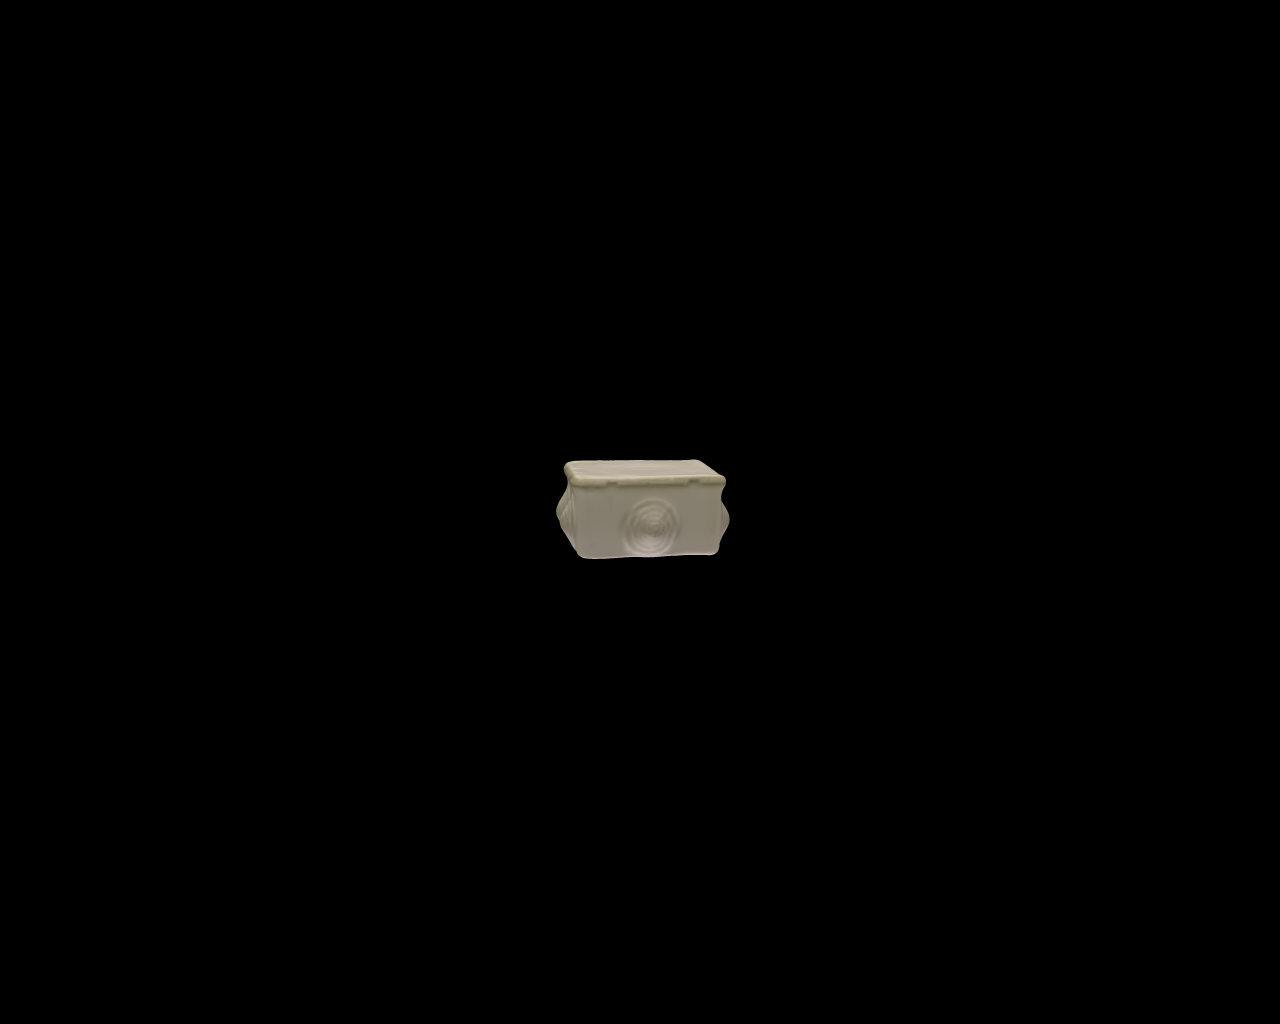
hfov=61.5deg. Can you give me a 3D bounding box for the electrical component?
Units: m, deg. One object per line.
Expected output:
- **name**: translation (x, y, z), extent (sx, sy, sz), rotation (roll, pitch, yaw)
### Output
- **electrical component**: translation (0.001, -0.003, 0.650), extent (0.100, 0.048, 0.100), rotation (-1, 9, -7)
